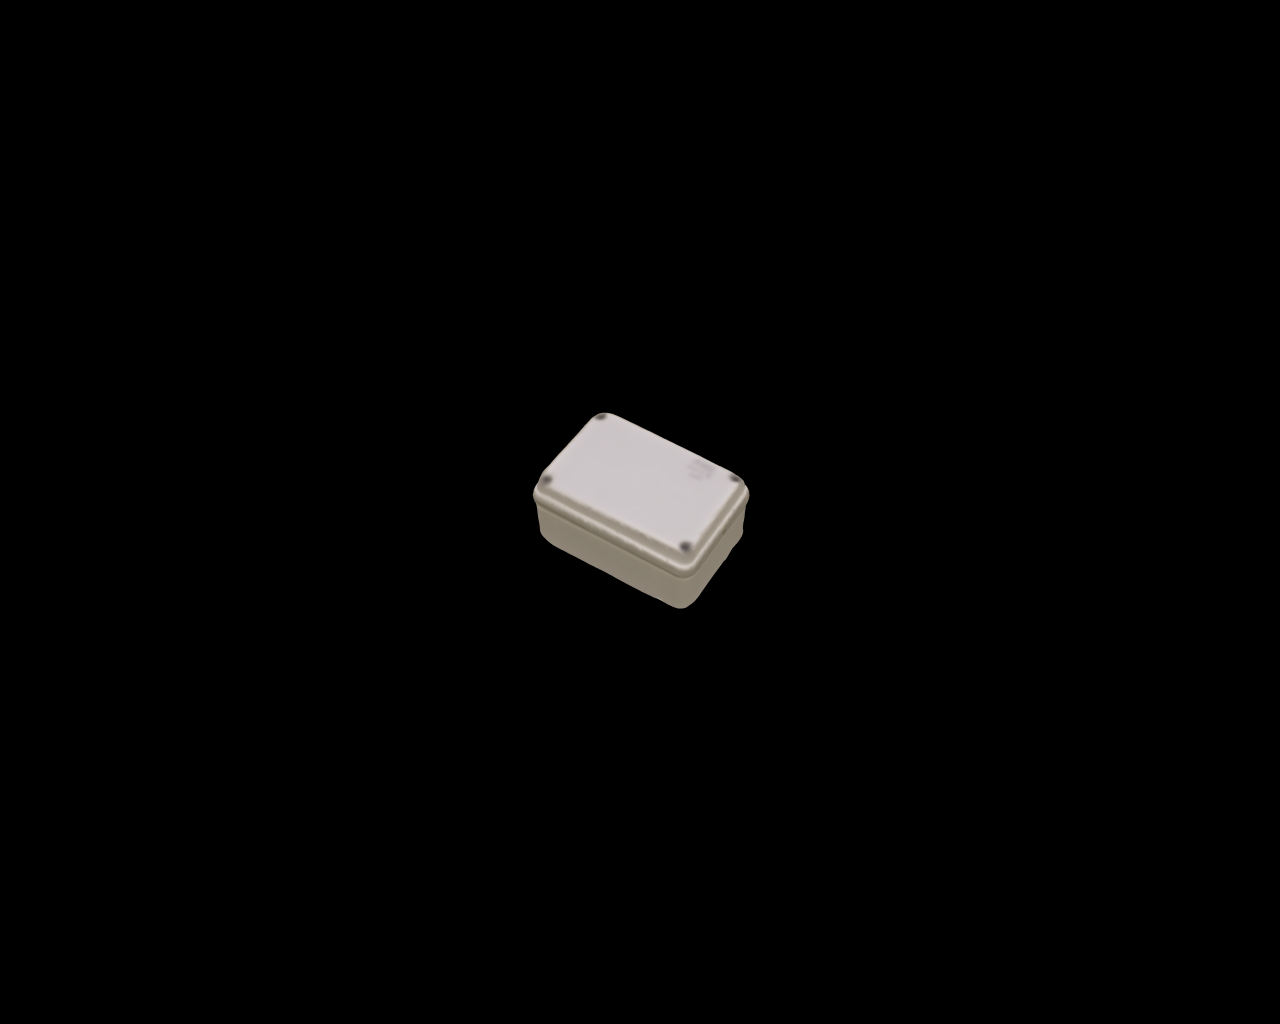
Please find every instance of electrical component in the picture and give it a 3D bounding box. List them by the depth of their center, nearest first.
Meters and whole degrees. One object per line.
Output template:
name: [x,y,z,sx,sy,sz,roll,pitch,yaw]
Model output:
electrical component: [0.001,-0.003,0.650,0.113,0.078,0.057,27,-33,19]
